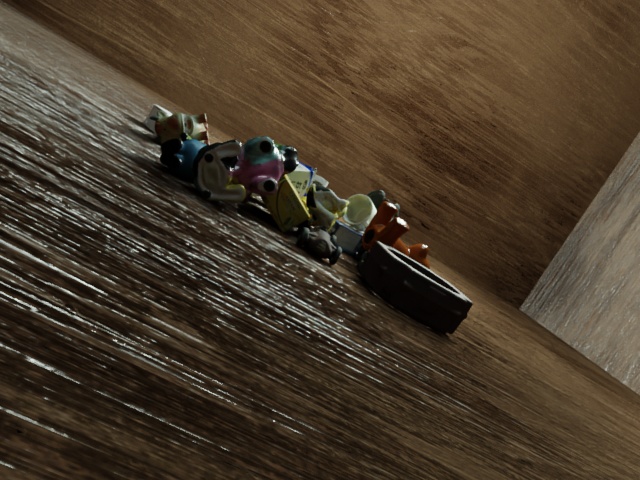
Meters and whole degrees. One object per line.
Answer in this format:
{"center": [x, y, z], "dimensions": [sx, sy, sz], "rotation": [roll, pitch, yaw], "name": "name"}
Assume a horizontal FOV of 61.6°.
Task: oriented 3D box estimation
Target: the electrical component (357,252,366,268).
{"center": [0.131, 0.065, 1.211], "dimensions": [0.102, 0.045, 0.078], "rotation": [30, 9, -13], "name": "electrical component"}

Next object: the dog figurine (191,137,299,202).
{"center": [-0.137, -0.142, 1.029], "dimensions": [0.192, 0.108, 0.219], "rotation": [-9, 13, 0], "name": "dog figurine"}

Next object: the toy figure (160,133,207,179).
{"center": [-0.240, -0.154, 1.037], "dimensions": [0.089, 0.082, 0.180], "rotation": [34, 10, 22], "name": "toy figure"}

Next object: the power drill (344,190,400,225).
{"center": [0.149, -0.042, 1.513], "dimensions": [0.232, 0.086, 0.207], "rotation": [36, 44, -22], "name": "power drill"}

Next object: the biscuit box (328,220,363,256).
{"center": [0.097, 0.012, 1.369], "dimensions": [0.202, 0.059, 0.063], "rotation": [27, 9, -33], "name": "biscuit box"}

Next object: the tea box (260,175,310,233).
{"center": [-0.078, -0.085, 1.144], "dimensions": [0.098, 0.068, 0.170], "rotation": [59, 2, -15], "name": "tea box"}

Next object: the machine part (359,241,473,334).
{"center": [0.187, 0.096, 1.080], "dimensions": [0.201, 0.087, 0.201], "rotation": [29, 9, -14], "name": "machine part"}

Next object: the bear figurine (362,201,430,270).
{"center": [0.199, 0.019, 1.252], "dimensions": [0.196, 0.132, 0.120], "rotation": [26, 22, -23], "name": "bear figurine"}

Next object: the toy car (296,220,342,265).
{"center": [-0.002, -0.003, 1.110], "dimensions": [0.089, 0.053, 0.202], "rotation": [28, 9, -6], "name": "toy car"}

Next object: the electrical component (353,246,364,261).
{"center": [0.147, 0.041, 1.341], "dimensions": [0.119, 0.075, 0.048], "rotation": [30, 6, -31], "name": "electrical component"}

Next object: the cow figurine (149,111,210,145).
{"center": [-0.335, -0.264, 1.303], "dimensions": [0.127, 0.085, 0.195], "rotation": [-10, 0, -7], "name": "cow figurine"}

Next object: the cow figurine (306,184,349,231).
{"center": [0.005, -0.074, 1.190], "dimensions": [0.098, 0.068, 0.167], "rotation": [39, -6, 2], "name": "cow figurine"}
